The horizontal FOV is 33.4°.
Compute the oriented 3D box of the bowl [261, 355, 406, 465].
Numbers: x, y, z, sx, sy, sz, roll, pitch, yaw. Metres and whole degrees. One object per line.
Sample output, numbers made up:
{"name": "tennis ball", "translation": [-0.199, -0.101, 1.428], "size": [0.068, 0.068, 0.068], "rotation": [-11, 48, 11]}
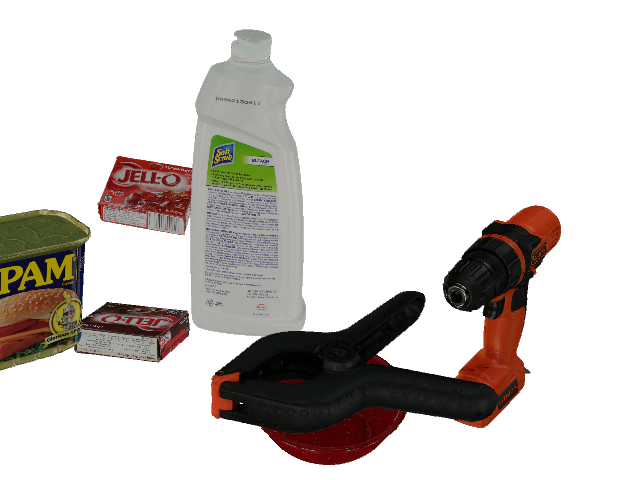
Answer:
{"name": "bowl", "translation": [0.007, 0.173, 1.071], "size": [0.162, 0.055, 0.162], "rotation": [0, 33, 0]}

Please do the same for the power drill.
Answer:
{"name": "power drill", "translation": [0.156, 0.075, 0.973], "size": [0.057, 0.188, 0.184], "rotation": [24, 33, 28]}

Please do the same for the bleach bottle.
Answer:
{"name": "bleach bottle", "translation": [-0.054, -0.045, 0.874], "size": [0.102, 0.251, 0.068], "rotation": [4, 25, -2]}

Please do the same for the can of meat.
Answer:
{"name": "can of meat", "translation": [-0.204, 0.034, 0.697], "size": [0.101, 0.084, 0.058], "rotation": [-13, 30, -41]}

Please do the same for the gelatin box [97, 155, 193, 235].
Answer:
{"name": "gelatin box", "translation": [-0.173, -0.047, 1.082], "size": [0.089, 0.073, 0.030], "rotation": [10, -44, 1]}

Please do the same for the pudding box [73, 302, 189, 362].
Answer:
{"name": "pudding box", "translation": [-0.225, 0.109, 1.274], "size": [0.114, 0.039, 0.090], "rotation": [3, 15, 16]}

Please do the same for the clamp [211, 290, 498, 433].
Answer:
{"name": "clamp", "translation": [0.014, 0.076, 0.672], "size": [0.171, 0.039, 0.120], "rotation": [-2, 27, -12]}
